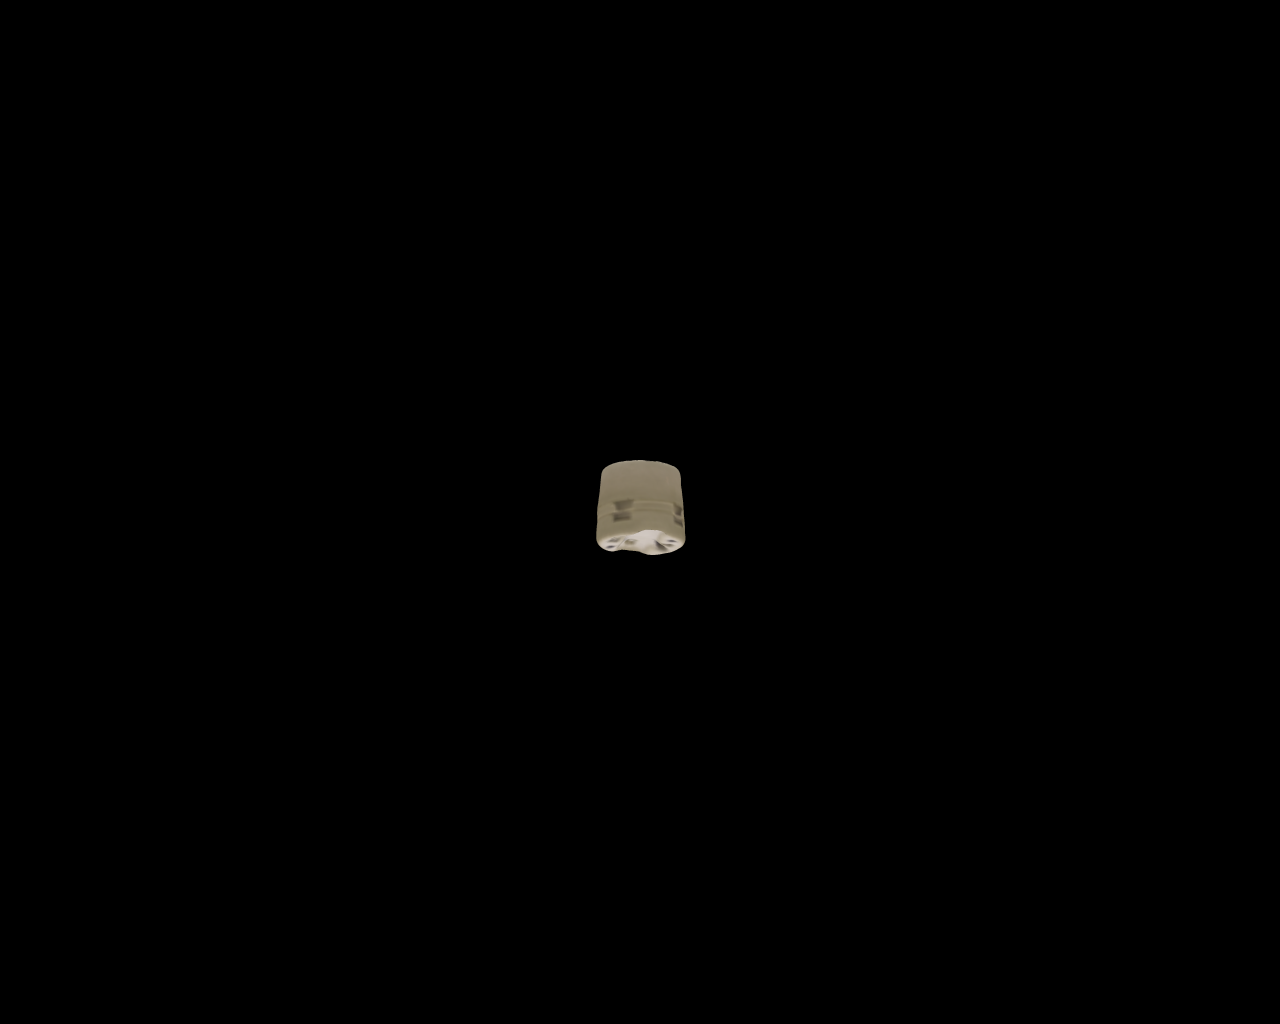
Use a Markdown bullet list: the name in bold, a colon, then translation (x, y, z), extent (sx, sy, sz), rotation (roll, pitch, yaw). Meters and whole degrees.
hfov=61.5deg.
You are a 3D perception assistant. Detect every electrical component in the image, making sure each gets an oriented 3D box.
- **electrical component**: translation (0.001, -0.003, 0.650), extent (0.055, 0.047, 0.055), rotation (0, -15, 0)
